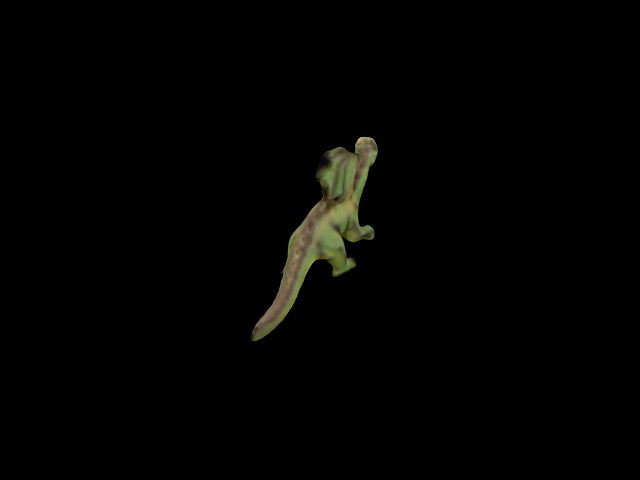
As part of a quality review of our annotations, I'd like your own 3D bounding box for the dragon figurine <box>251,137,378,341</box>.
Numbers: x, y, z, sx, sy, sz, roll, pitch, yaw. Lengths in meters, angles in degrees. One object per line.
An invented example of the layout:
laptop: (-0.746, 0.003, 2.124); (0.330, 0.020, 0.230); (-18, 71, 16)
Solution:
dragon figurine: (0.003, -0.043, 0.850); (0.123, 0.237, 0.419); (17, 43, 20)
